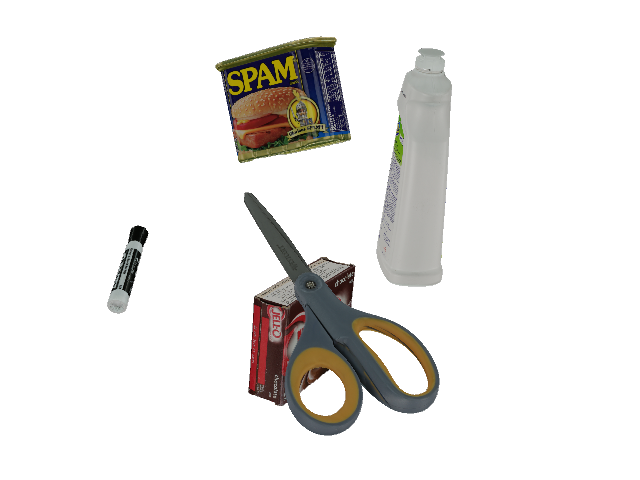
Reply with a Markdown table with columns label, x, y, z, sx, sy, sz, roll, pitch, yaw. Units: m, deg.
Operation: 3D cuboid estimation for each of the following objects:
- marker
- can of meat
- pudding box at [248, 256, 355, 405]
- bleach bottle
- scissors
| label | x | y | z | sx | sy | sz | roll | pitch | yaw |
| --- | --- | --- | --- | --- | --- | --- | --- | --- | --- |
| marker | -0.193 | 0.026 | 1.073 | 0.020 | 0.020 | 0.121 | 0 | 39 | 4 |
| can of meat | -0.029 | -0.114 | 0.874 | 0.102 | 0.084 | 0.057 | -9 | 4 | 33 |
| pudding box | -0.015 | 0.073 | 0.891 | 0.039 | 0.090 | 0.113 | 16 | 25 | 24 |
| bleach bottle | 0.108 | -0.082 | 1.169 | 0.068 | 0.251 | 0.102 | 0 | 26 | -9 |
| scissors | -0.016 | 0.044 | 0.647 | 0.096 | 0.016 | 0.202 | -34 | 55 | -27 |
